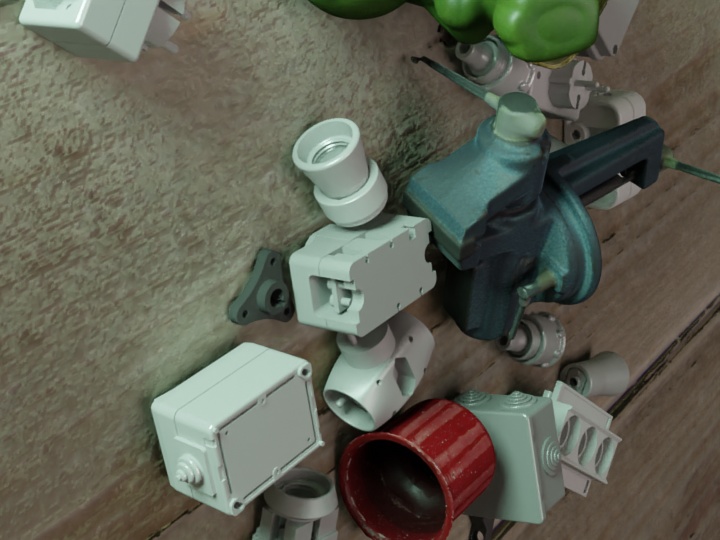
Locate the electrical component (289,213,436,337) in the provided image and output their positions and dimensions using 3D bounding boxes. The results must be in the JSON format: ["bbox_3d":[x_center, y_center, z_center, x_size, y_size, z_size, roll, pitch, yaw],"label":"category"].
[{"bbox_3d":[0.000,0.000,0.692,0.089,0.056,0.050,-32,122,-46],"label":"electrical component"}]

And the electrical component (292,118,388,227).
[{"bbox_3d":[-0.011,-0.060,0.672,0.045,0.045,0.055,-56,138,-25],"label":"electrical component"}]

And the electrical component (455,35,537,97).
[{"bbox_3d":[0.094,-0.150,0.780,0.062,0.048,0.048,18,87,-45],"label":"electrical component"}]

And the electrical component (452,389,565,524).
[{"bbox_3d":[0.109,0.144,0.841,0.048,0.100,0.099,-22,106,-51],"label":"electrical component"}]

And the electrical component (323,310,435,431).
[{"bbox_3d":[0.008,0.056,0.733,0.077,0.043,0.079,-51,136,-29],"label":"electrical component"}]

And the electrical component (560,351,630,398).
[{"bbox_3d":[0.219,0.102,1.016,0.065,0.044,0.044,-5,105,-46],"label":"electrical component"}]

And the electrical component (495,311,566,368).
[{"bbox_3d":[0.138,0.058,0.898,0.062,0.048,0.048,4,98,-45],"label":"electrical component"}]

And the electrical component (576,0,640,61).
[{"bbox_3d":[0.169,-0.225,0.838,0.113,0.057,0.078,42,68,-49],"label":"electrical component"}]

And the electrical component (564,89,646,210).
[{"bbox_3d":[0.215,-0.107,0.935,0.059,0.054,0.095,-25,120,-45],"label":"electrical component"}]

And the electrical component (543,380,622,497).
[{"bbox_3d":[0.177,0.149,0.958,0.121,0.063,0.078,33,75,-51],"label":"electrical component"}]

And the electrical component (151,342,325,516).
[{"bbox_3d":[-0.077,0.092,0.623,0.096,0.061,0.061,-33,125,-41],"label":"electrical component"}]

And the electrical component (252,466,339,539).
[{"bbox_3d":[-0.041,0.163,0.704,0.066,0.048,0.055,-14,119,-49],"label":"electrical component"}]

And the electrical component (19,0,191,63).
[{"bbox_3d":[-0.112,-0.131,0.522,0.077,0.047,0.065,27,80,-52],"label":"electrical component"}]

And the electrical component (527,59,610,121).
[{"bbox_3d":[0.154,-0.144,0.829,0.083,0.076,0.047,4,97,-52],"label":"electrical component"}]

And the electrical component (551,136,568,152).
[{"bbox_3d":[0.138,-0.096,0.853,0.065,0.044,0.044,34,74,-45],"label":"electrical component"}]
